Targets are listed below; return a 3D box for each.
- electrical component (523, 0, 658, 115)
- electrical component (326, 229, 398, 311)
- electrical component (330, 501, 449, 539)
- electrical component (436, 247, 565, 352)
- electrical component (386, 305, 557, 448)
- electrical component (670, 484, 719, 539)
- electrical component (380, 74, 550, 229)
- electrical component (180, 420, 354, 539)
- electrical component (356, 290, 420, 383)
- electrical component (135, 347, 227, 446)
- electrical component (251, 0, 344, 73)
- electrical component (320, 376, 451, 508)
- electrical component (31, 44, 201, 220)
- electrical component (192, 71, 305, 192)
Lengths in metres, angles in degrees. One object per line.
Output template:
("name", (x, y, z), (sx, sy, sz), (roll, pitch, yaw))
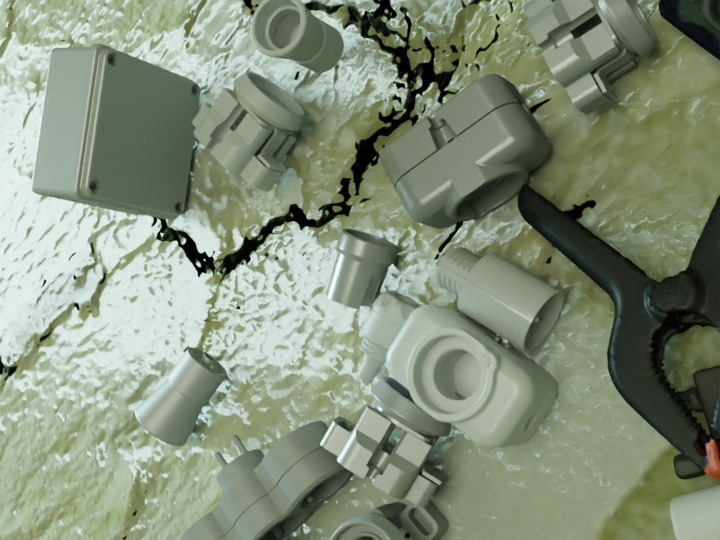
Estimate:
("electrical component", (0.143, -0.143, 0.652), (0.057, 0.058, 0.078), (-31, 71, 25))
("electrical component", (0.000, 0.000, 0.722), (0.040, 0.040, 0.046), (23, 101, 28))
("electrical component", (0.014, 0.182, 0.683), (0.058, 0.057, 0.078), (46, 106, 24))
("electrical component", (0.082, 0.012, 0.674), (0.081, 0.043, 0.043), (32, 100, 27))
("electrical component", (0.067, 0.065, 0.667), (0.095, 0.059, 0.053), (37, 102, 26))
("electrical component", (0.209, 0.137, 0.594), (0.078, 0.040, 0.040), (-23, 74, 24))
("electrical component", (0.069, -0.070, 0.685), (0.095, 0.054, 0.059), (-35, 69, 20))
("electrical component", (-0.074, 0.148, 0.737), (0.138, 0.052, 0.073), (-45, 66, 17))
("electrical component", (0.016, 0.046, 0.711), (0.035, 0.035, 0.061), (32, 102, 27))
("electrical component", (-0.127, 0.089, 0.779), (0.044, 0.044, 0.065), (40, 98, 26))
("electrical component", (-0.040, -0.161, 0.747), (0.044, 0.065, 0.044), (-3, 83, 28))
("electrical component", (0.023, 0.105, 0.686), (0.078, 0.058, 0.057), (30, 96, 8))
("electrical component", (-0.177, -0.098, 0.788), (0.056, 0.109, 0.108), (6, 87, 31))
("electrical component", (-0.076, -0.103, 0.765), (0.078, 0.058, 0.057), (47, 109, 24))
